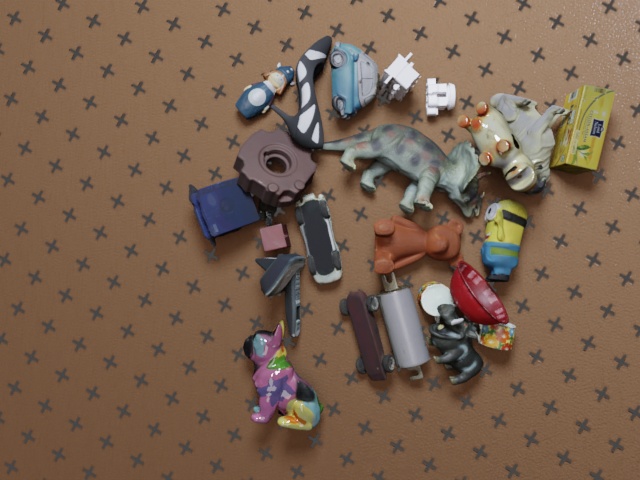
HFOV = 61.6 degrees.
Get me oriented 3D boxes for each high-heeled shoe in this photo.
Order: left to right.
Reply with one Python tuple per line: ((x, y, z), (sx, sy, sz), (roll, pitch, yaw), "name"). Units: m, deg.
((0.001, -0.319, 1.165), (0.145, 0.086, 0.248), (34, 80, -3), "high-heeled shoe")

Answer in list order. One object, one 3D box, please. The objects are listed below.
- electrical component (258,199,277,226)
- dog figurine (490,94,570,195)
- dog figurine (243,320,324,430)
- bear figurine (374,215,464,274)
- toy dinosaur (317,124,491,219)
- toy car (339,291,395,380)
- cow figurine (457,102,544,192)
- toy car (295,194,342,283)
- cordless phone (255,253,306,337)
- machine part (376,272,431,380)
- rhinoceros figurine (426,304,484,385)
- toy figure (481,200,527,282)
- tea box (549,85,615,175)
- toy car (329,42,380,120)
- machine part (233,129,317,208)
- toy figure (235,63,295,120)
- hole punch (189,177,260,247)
((-0.126, -0.087, 1.192), (0.045, 0.078, 0.102), (6, 97, -22), "electrical component")
((0.427, -0.206, 1.158), (0.173, 0.121, 0.190), (30, 113, 35), "dog figurine")
((-0.079, 0.289, 1.177), (0.192, 0.108, 0.219), (8, 89, 3), "dog figurine")
((0.214, 0.011, 1.150), (0.196, 0.132, 0.120), (3, 97, 8), "bear figurine")
((0.181, -0.178, 1.157), (0.405, 0.131, 0.192), (33, 76, 8), "toy dinosaur")
((0.107, 0.209, 1.182), (0.089, 0.053, 0.202), (-17, 91, 36), "toy car")
((0.374, -0.181, 1.092), (0.085, 0.127, 0.195), (-41, 64, 38), "cow figurine")
((-0.002, -0.004, 1.193), (0.074, 0.056, 0.201), (-14, 89, 8), "toy car")
((-0.076, 0.122, 1.150), (0.089, 0.146, 0.184), (-6, 88, 11), "cordless phone")
((0.183, 0.188, 1.176), (0.079, 0.079, 0.243), (-16, 89, 3), "machine part")
((0.290, 0.221, 1.145), (0.112, 0.073, 0.190), (-25, 113, 12), "rhinoceros figurine")
((0.398, 0.002, 1.164), (0.089, 0.082, 0.180), (6, 84, -16), "toy figure")
((0.556, -0.231, 1.144), (0.068, 0.098, 0.169), (12, 93, 3), "tea box")
((0.077, -0.343, 1.153), (0.103, 0.109, 0.161), (-3, 94, 12), "toy car")
((-0.095, -0.159, 1.154), (0.179, 0.056, 0.179), (8, 60, -13), "machine part")
((-0.117, -0.331, 1.193), (0.154, 0.058, 0.064), (-41, 128, 1), "toy figure")
((-0.204, -0.069, 1.156), (0.092, 0.116, 0.142), (-16, 94, 44), "hole punch")
